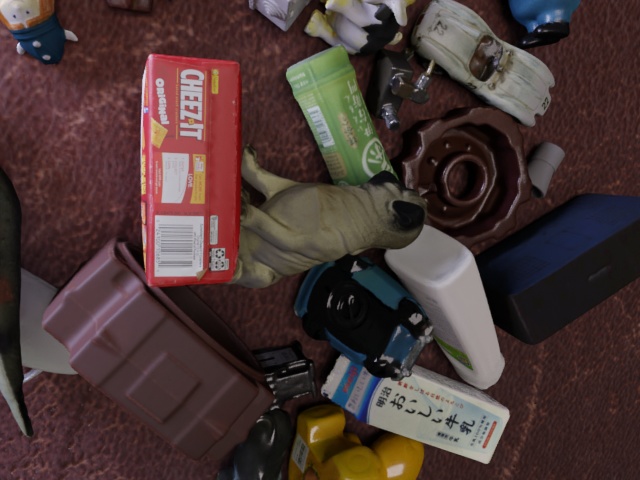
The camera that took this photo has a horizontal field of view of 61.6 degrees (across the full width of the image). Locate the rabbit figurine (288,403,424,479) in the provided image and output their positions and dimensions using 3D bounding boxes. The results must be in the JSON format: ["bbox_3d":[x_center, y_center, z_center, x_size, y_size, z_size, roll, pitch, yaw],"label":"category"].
[{"bbox_3d":[0.056,0.287,0.649,0.173,0.122,0.162,-1,103,-35],"label":"rabbit figurine"}]

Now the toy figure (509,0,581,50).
[{"bbox_3d":[0.264,-0.320,0.625,0.089,0.082,0.180,-7,94,-35],"label":"toy figure"}]

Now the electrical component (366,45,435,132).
[{"bbox_3d":[0.087,-0.173,0.590,0.045,0.102,0.078,5,123,-15],"label":"electrical component"}]

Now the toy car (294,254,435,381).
[{"bbox_3d":[0.060,0.082,0.613,0.103,0.162,0.109,10,109,-60],"label":"toy car"}]

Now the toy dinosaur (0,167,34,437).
[{"bbox_3d":[-0.334,-0.038,0.435,0.404,0.131,0.192,41,80,-10],"label":"toy dinosaur"}]

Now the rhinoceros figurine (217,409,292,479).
[{"bbox_3d":[-0.071,0.282,0.608,0.073,0.112,0.190,12,88,-21],"label":"rhinoceros figurine"}]

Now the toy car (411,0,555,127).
[{"bbox_3d":[0.197,-0.205,0.635,0.201,0.056,0.073,26,91,-19],"label":"toy car"}]

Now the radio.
[{"bbox_3d":[0.299,0.025,0.665,0.230,0.131,0.073,-28,107,-11],"label":"radio"}]

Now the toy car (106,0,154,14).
[{"bbox_3d":[-0.177,-0.323,0.505,0.089,0.053,0.202,3,97,-21],"label":"toy car"}]

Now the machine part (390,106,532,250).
[{"bbox_3d":[0.168,-0.073,0.650,0.179,0.056,0.179,-3,101,-16],"label":"machine part"}]

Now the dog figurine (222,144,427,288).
[{"bbox_3d":[-0.001,0.000,0.560,0.191,0.172,0.121,12,58,-10],"label":"dog figurine"}]

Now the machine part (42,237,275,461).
[{"bbox_3d":[-0.145,0.093,0.505,0.087,0.201,0.201,-47,108,-9],"label":"machine part"}]

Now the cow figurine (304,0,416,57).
[{"bbox_3d":[0.054,-0.230,0.529,0.098,0.167,0.068,28,85,-18],"label":"cow figurine"}]

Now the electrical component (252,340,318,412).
[{"bbox_3d":[-0.068,0.158,0.608,0.119,0.075,0.047,-9,102,-12],"label":"electrical component"}]

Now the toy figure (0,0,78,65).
[{"bbox_3d":[-0.280,-0.237,0.487,0.064,0.058,0.154,-11,107,25],"label":"toy figure"}]

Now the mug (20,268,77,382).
[{"bbox_3d":[-0.280,0.098,0.531,0.107,0.081,0.109,34,87,-26],"label":"mug"}]
